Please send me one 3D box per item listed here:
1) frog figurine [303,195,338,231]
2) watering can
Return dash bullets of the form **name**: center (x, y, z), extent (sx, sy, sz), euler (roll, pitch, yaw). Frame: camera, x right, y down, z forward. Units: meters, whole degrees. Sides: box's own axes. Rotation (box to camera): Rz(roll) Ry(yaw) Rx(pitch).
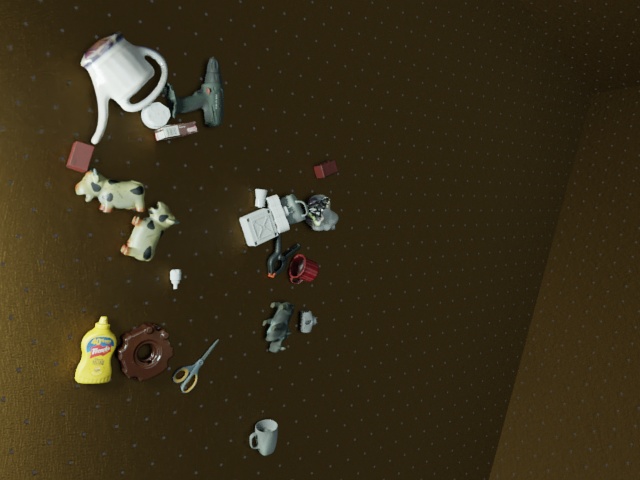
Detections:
- **frog figurine**: center (0.006, -0.102, 2.019), extent (0.158, 0.122, 0.139), euler (36, 56, -70)
- **watering can**: center (-0.613, -0.469, 1.535), extent (0.221, 0.104, 0.353), euler (48, 65, -25)
